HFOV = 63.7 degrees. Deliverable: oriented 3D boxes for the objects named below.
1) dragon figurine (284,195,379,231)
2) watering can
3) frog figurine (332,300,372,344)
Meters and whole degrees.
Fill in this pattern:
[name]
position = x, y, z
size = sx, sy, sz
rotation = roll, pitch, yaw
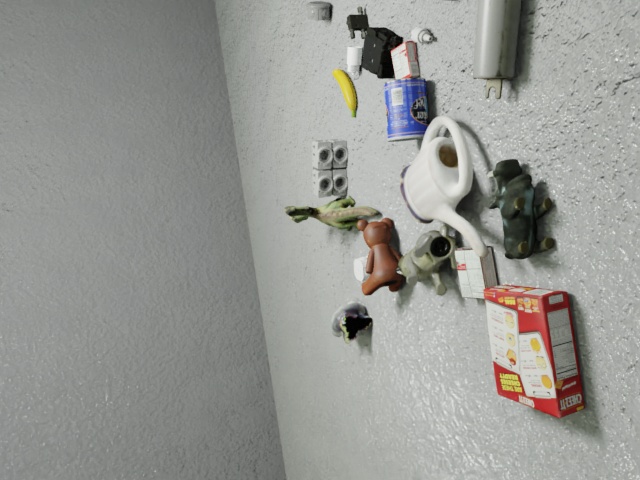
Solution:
[dragon figurine]
position = 0.005, -0.085, 1.683
size = 0.409, 0.243, 0.122
rotation = 175, 92, -71
[watering can]
position = 0.269, -0.100, 1.136
size = 0.220, 0.104, 0.354
rotation = 129, 140, -61
[frog figurine]
position = 0.091, 0.266, 1.742
size = 0.137, 0.122, 0.160
rotation = -62, 14, 0
